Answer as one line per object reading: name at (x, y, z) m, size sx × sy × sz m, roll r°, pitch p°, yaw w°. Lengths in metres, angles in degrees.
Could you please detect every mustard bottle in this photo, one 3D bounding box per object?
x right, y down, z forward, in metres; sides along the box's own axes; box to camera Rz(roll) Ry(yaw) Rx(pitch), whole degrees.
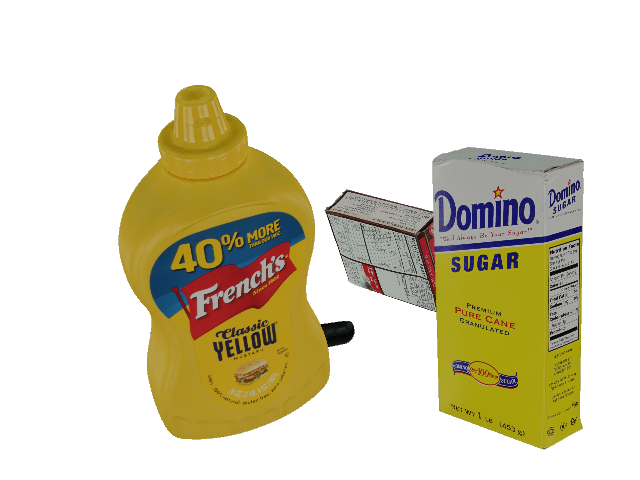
mustard bottle at (-0.049, 0.010, 0.531) m, size 0.096 × 0.192 × 0.058 m, roll -16°, pitch 38°, yaw -14°

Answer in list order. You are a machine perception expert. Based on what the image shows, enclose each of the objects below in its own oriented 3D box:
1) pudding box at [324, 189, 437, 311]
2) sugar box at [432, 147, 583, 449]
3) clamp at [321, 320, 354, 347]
pudding box at (0.065, 0.008, 0.964) m, size 0.114 × 0.090 × 0.039 m, roll 15°, pitch 46°, yaw 40°
sugar box at (0.117, 0.033, 0.675) m, size 0.048 × 0.176 × 0.094 m, roll -18°, pitch 19°, yaw -38°
clamp at (-0.068, 0.112, 1.137) m, size 0.165 × 0.036 × 0.209 m, roll 15°, pitch 29°, yaw 18°
